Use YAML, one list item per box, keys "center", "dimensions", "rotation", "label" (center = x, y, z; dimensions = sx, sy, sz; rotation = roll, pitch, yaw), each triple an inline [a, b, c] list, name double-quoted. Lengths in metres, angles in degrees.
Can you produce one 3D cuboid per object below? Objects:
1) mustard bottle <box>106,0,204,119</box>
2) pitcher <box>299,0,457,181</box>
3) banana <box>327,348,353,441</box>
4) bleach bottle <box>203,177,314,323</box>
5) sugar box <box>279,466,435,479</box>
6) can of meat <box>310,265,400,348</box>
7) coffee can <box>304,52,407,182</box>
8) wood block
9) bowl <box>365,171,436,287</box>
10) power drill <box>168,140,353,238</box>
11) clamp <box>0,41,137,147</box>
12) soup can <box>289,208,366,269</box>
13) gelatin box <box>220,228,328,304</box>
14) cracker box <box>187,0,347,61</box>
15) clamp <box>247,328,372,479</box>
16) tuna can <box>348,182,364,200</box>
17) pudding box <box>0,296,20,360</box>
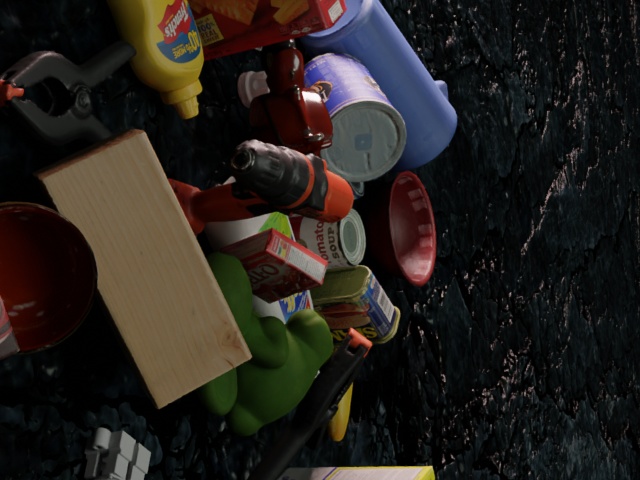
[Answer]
- center: [-0.156, -0.206, 1.014]
  dimensions: [0.096, 0.058, 0.191]
  rotation: [-55, 131, -57]
  label: "mustard bottle"
- center: [0.066, -0.202, 1.383]
  dimensions: [0.242, 0.145, 0.149]
  rotation: [50, 29, -41]
  label: "pitcher"
- center: [0.033, 0.148, 1.315]
  dimensions: [0.069, 0.037, 0.197]
  rotation: [56, 37, -40]
  label: "banana"
- center: [-0.047, 0.056, 1.158]
  dimensions: [0.102, 0.068, 0.251]
  rotation: [-58, 136, -48]
  label: "bleach bottle"
- center: [0.026, 0.275, 1.120]
  dimensions: [0.093, 0.176, 0.048]
  rotation: [-29, 108, -60]
  label: "sugar box"
- center: [0.031, 0.078, 1.261]
  dimensions: [0.084, 0.102, 0.057]
  rotation: [57, 37, -36]
  label: "can of meat"
- center: [0.031, -0.145, 1.247]
  dimensions: [0.102, 0.103, 0.140]
  rotation: [61, 2, -35]
  label: "coffee can"
- center: [-0.147, 0.020, 0.880]
  dimensions: [0.090, 0.090, 0.206]
  rotation: [-28, 105, -14]
  label: "wood block"
- center: [0.106, -0.013, 1.474]
  dimensions: [0.161, 0.055, 0.162]
  rotation: [23, 63, -59]
  label: "bowl"
- center: [-0.084, -0.043, 0.973]
  dimensions: [0.184, 0.188, 0.057]
  rotation: [23, 65, -61]
  label: "power drill"
- center: [-0.210, -0.127, 0.911]
  dimensions: [0.171, 0.039, 0.120]
  rotation: [15, 69, -61]
  label: "clamp"
- center: [-0.008, 0.001, 1.201]
  dimensions: [0.068, 0.102, 0.068]
  rotation: [22, 64, -59]
  label: "soup can"
- center: [-0.049, 0.027, 1.041]
  dimensions: [0.073, 0.089, 0.030]
  rotation: [33, 56, -29]
  label: "gelatin box"
- center: [-0.088, -0.295, 1.051]
  dimensions: [0.213, 0.164, 0.072]
  rotation: [69, 29, -26]
  label: "cracker box"
- center: [-0.009, 0.183, 1.114]
  dimensions: [0.164, 0.036, 0.210]
  rotation: [-37, 159, -55]
  label: "clamp"
- center: [0.024, -0.088, 1.336]
  dimensions: [0.086, 0.034, 0.086]
  rotation: [-19, 90, -73]
  label: "tuna can"
- center: [-0.269, 0.055, 0.714]
  dimensions: [0.113, 0.039, 0.090]
  rotation: [-27, 109, -34]
  label: "pudding box"
